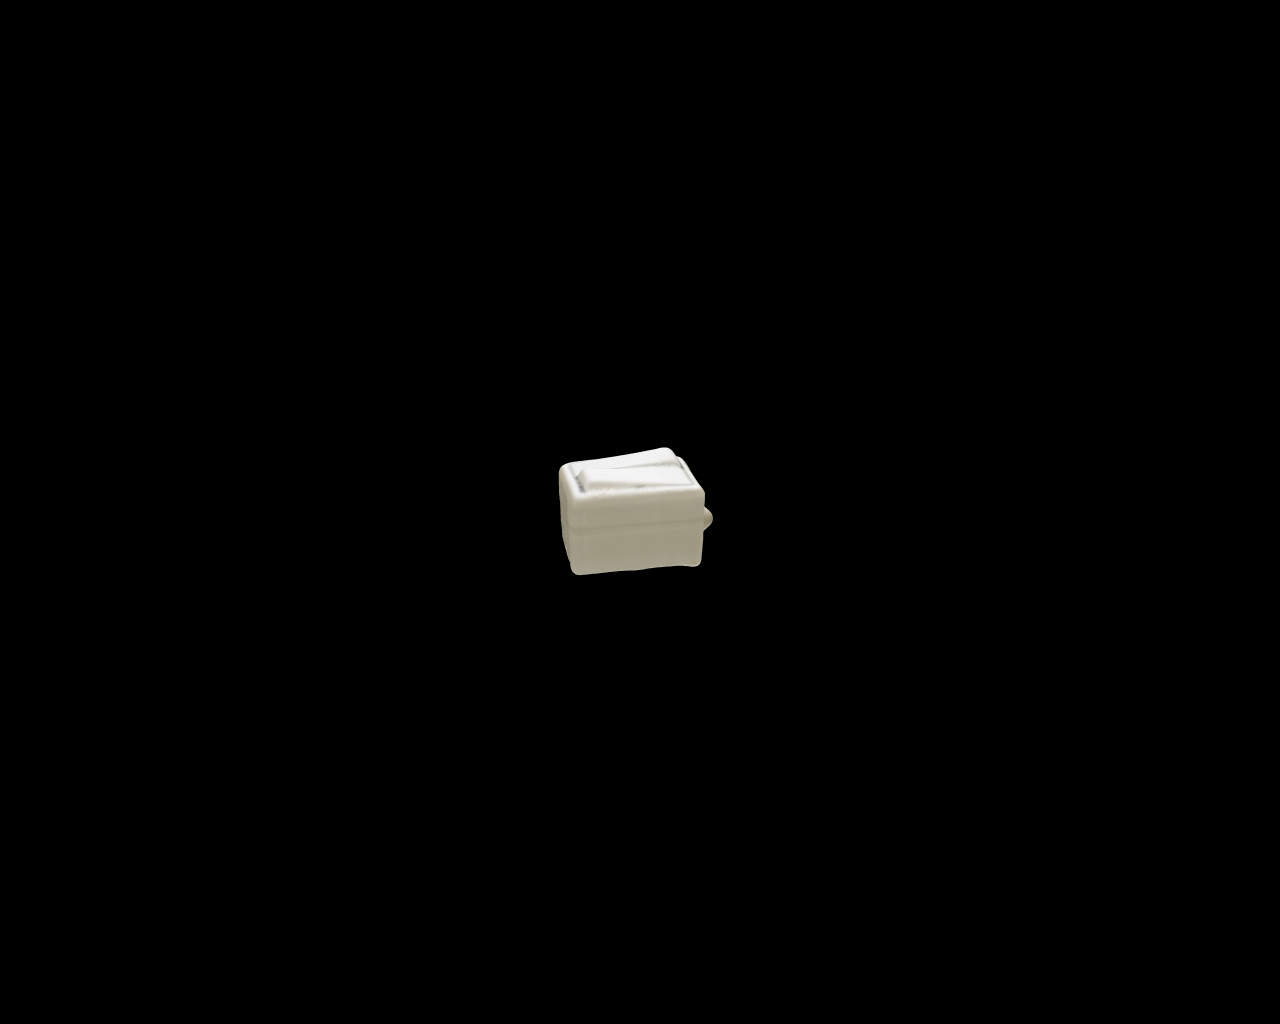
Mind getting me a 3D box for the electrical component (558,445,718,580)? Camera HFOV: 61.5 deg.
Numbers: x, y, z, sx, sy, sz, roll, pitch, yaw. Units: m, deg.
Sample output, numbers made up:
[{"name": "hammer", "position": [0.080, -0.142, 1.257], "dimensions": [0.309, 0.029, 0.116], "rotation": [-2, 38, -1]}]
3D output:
[{"name": "electrical component", "position": [0.001, -0.003, 0.650], "dimensions": [0.096, 0.061, 0.062], "rotation": [-4, 24, -9]}]
